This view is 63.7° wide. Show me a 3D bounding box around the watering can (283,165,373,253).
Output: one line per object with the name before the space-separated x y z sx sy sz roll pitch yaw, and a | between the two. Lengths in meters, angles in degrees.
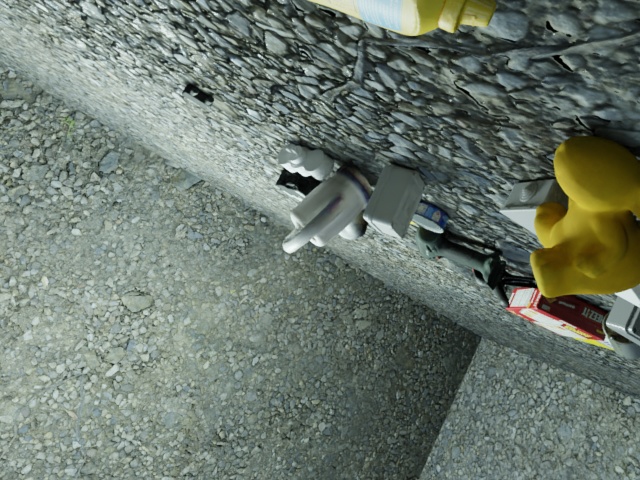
watering can | 0.003 -0.056 1.118 0.104 0.225 0.347 49 175 -5

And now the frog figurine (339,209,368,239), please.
frog figurine | 0.046 -0.071 1.276 0.159 0.121 0.139 15 -168 2
